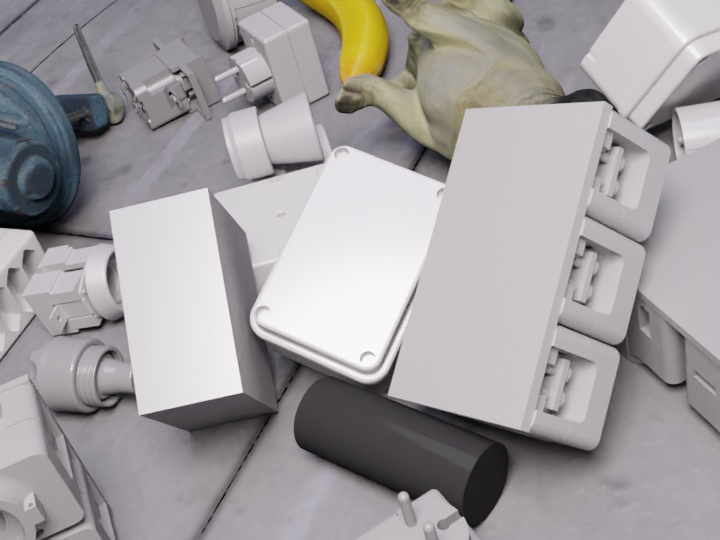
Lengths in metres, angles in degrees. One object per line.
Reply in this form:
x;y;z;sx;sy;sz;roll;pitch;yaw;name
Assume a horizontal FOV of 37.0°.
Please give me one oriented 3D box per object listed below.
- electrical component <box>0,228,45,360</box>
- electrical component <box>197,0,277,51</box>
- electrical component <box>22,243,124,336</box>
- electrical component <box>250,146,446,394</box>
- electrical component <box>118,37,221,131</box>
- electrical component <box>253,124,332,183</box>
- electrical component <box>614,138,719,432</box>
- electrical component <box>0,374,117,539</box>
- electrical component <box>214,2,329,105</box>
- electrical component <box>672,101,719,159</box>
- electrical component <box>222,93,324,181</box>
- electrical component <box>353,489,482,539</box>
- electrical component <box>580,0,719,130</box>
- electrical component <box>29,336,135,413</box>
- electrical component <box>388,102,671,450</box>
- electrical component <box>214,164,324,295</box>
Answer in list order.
-0.253;0.016;0.691;0.076;0.047;0.083;5;44;23;electrical component
-0.105;-0.228;0.898;0.051;0.080;0.080;-21;40;-14;electrical component
-0.171;0.010;0.673;0.055;0.048;0.066;-9;40;21;electrical component
0.000;0.000;0.571;0.078;0.057;0.113;23;76;12;electrical component
-0.152;-0.145;0.847;0.064;0.042;0.081;-32;41;-12;electrical component
-0.045;-0.068;0.719;0.055;0.045;0.045;-18;40;-2;electrical component
0.195;0.021;0.521;0.105;0.060;0.186;-26;41;-11;electrical component
-0.215;0.139;0.491;0.186;0.105;0.060;-24;41;-8;electrical component
-0.073;-0.151;0.807;0.077;0.065;0.047;-30;42;-15;electrical component
0.231;-0.082;0.640;0.081;0.043;0.043;-8;40;9;electrical component
-0.054;-0.083;0.676;0.055;0.045;0.045;-15;40;1;electrical component
0.030;0.122;0.448;0.047;0.076;0.066;-29;41;-15;electrical component
0.204;-0.141;0.666;0.113;0.078;0.057;-24;69;-33;electrical component
-0.153;0.060;0.610;0.062;0.043;0.043;1;43;18;electrical component
0.083;0.002;0.517;0.089;0.062;0.150;7;79;51;electrical component
-0.042;-0.017;0.655;0.100;0.048;0.099;-15;40;2;electrical component
